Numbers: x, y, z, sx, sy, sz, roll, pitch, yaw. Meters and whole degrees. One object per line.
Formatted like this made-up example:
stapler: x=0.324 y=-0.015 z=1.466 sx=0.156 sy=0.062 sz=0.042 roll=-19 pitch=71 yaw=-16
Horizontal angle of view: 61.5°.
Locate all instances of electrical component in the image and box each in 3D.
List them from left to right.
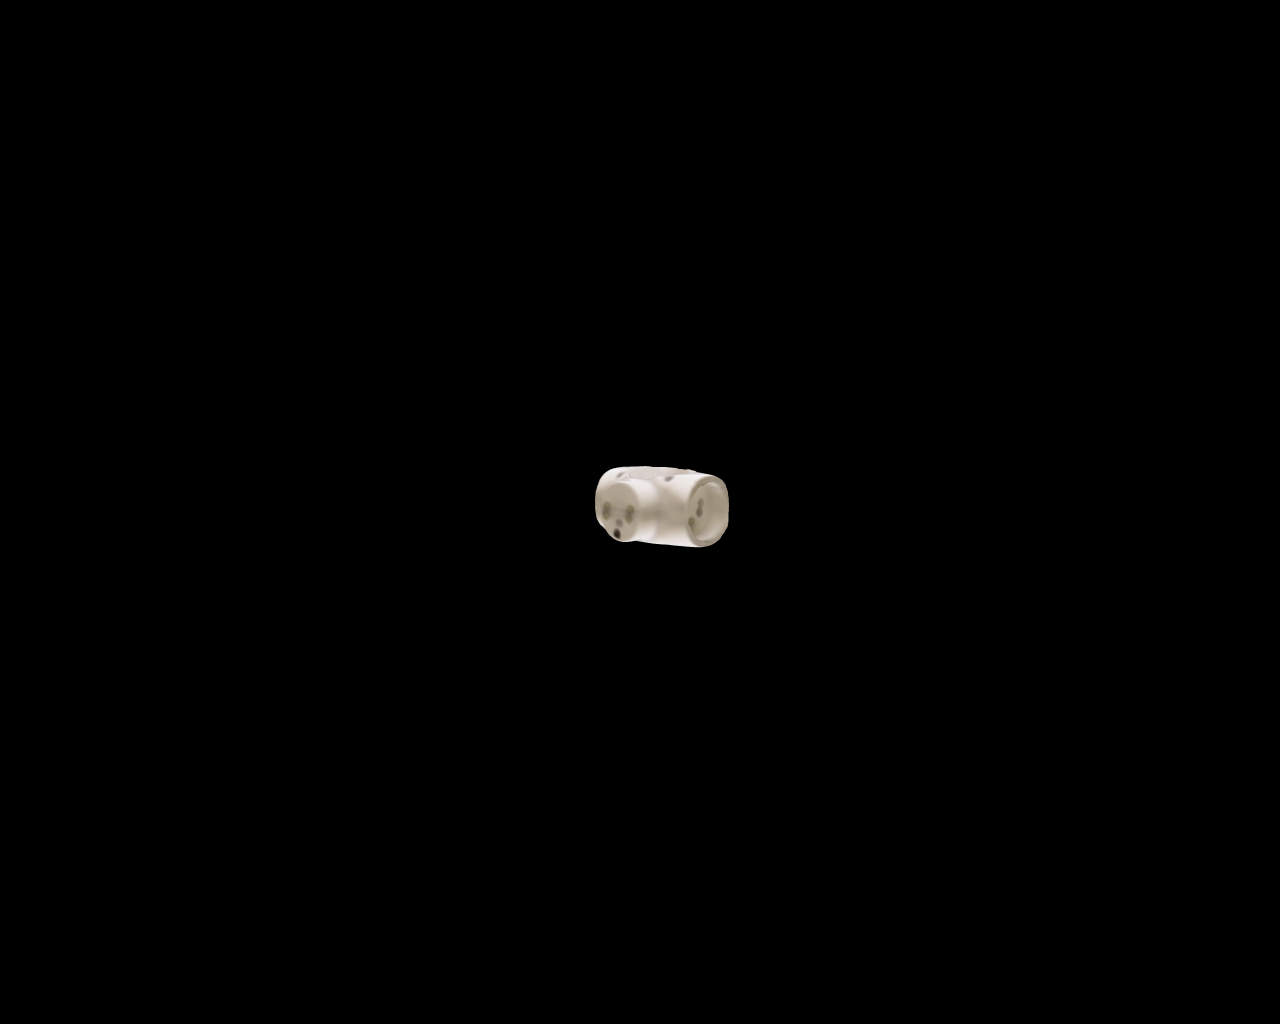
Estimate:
electrical component: x=0.001 y=-0.003 z=0.650 sx=0.077 sy=0.044 sz=0.079 roll=8 pitch=12 yaw=43
